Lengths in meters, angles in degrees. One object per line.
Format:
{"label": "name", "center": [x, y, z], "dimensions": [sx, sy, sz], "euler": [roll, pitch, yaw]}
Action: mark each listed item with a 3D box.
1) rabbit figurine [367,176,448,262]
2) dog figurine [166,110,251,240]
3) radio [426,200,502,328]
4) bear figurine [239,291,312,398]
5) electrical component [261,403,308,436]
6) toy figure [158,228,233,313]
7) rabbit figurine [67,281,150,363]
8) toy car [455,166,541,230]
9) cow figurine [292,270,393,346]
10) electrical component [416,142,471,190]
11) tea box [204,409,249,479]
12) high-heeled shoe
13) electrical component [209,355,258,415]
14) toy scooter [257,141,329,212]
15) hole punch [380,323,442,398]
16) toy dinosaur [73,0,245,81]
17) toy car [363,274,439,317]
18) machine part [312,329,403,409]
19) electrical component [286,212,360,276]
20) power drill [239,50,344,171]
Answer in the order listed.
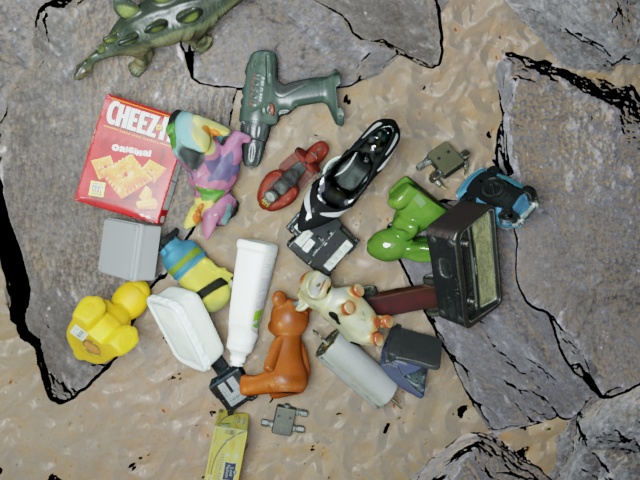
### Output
{"label": "rabbit figurine", "center": [0.175, -0.022, 1.098], "dimensions": [0.159, 0.121, 0.170], "euler": [35, 108, -13]}
{"label": "dog figurine", "center": [-0.223, -0.117, 1.017], "dimensions": [0.109, 0.191, 0.219], "euler": [21, 96, 39]}
{"label": "radio", "center": [0.288, 0.050, 1.059], "dimensions": [0.131, 0.073, 0.229], "euler": [-30, 118, -32]}
{"label": "bear figurine", "center": [-0.082, 0.211, 1.081], "dimensions": [0.132, 0.120, 0.196], "euler": [-22, 63, 36]}
{"label": "electrical component", "center": [-0.075, 0.373, 1.123], "dimensions": [0.094, 0.021, 0.063], "euler": [11, 92, -5]}
{"label": "toy figure", "center": [-0.250, 0.064, 1.061], "dimensions": [0.180, 0.082, 0.089], "euler": [46, 69, -8]}
{"label": "rabbit figurine", "center": [-0.388, 0.153, 1.030], "dimensions": [0.122, 0.173, 0.162], "euler": [33, 134, -5]}
{"label": "toy car", "center": [0.368, -0.073, 1.097], "dimensions": [0.109, 0.162, 0.102], "euler": [-48, 141, -9]}
{"label": "cow figurine", "center": [0.034, 0.130, 1.046], "dimensions": [0.194, 0.127, 0.085], "euler": [45, 52, -22]}
{"label": "electrical component", "center": [0.262, -0.155, 1.119], "dimensions": [0.102, 0.045, 0.078], "euler": [-41, 67, -5]}
{"label": "tea box", "center": [-0.190, 0.440, 1.079], "dimensions": [0.068, 0.098, 0.169], "euler": [10, 93, -5]}
{"label": "high-heeled shoe", "center": [0.049, -0.106, 0.944], "dimensions": [0.086, 0.145, 0.248], "euler": [38, 89, -5]}
{"label": "electrical component", "center": [-0.187, 0.286, 1.097], "dimensions": [0.075, 0.048, 0.119], "euler": [-29, 97, -4]}
{"label": "toy scooter", "center": [-0.051, -0.127, 1.045], "dimensions": [0.184, 0.135, 0.075], "euler": [-44, 97, -1]}
{"label": "hole punch", "center": [0.180, 0.244, 1.091], "dimensions": [0.116, 0.142, 0.092], "euler": [17, 118, 9]}
{"label": "toy dinosaur", "center": [-0.249, -0.411, 0.983], "dimensions": [0.471, 0.198, 0.105], "euler": [-29, 98, -2]}
{"label": "toy car", "center": [0.171, 0.125, 1.118], "dimensions": [0.202, 0.053, 0.089], "euler": [-12, 104, -3]}
{"label": "machine part", "center": [0.076, 0.264, 1.103], "dimensions": [0.243, 0.079, 0.079], "euler": [41, 89, -5]}
{"label": "electrical component", "center": [-0.002, -0.003, 1.094], "dimensions": [0.134, 0.058, 0.115], "euler": [44, 86, -6]}
{"label": "power drill", "center": [-0.057, -0.258, 1.072], "dimensions": [0.207, 0.086, 0.232], "euler": [-3, 91, 3]}
